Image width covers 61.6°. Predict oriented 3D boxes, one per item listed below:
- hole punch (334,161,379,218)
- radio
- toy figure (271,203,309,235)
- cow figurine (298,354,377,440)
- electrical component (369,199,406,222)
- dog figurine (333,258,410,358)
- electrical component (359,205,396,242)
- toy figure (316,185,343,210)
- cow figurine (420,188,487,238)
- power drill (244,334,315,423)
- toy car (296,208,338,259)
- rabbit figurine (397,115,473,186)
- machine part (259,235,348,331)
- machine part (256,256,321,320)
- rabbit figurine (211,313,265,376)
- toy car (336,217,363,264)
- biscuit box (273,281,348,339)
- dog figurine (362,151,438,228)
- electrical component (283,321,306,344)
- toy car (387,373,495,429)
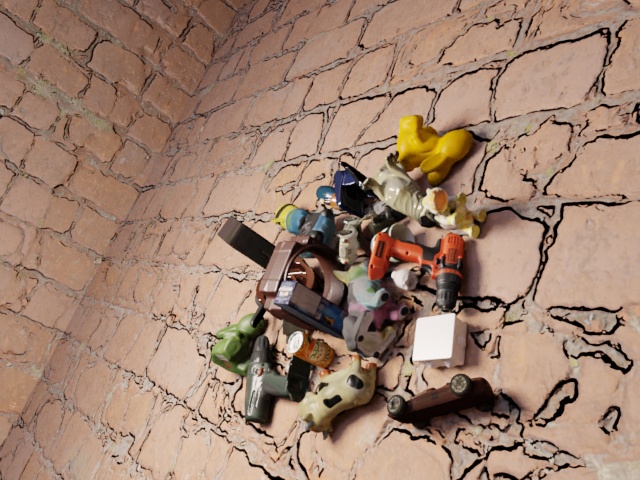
[{"bbox_3d":[0.092,-0.130,1.418,0.092,0.142,0.116,-47,46,21],"label":"hole punch"},{"bbox_3d":[-0.177,0.025,1.530,0.073,0.229,0.131,-54,30,-4],"label":"radio"},{"bbox_3d":[-0.072,-0.060,1.604,0.089,0.082,0.180,-53,27,-14],"label":"toy figure"},{"bbox_3d":[0.033,0.337,1.137,0.195,0.085,0.127,-33,34,29],"label":"cow figurine"},{"bbox_3d":[0.183,-0.082,1.331,0.119,0.047,0.075,-34,40,32],"label":"electrical component"},{"bbox_3d":[0.092,0.140,1.209,0.191,0.108,0.219,-58,29,2],"label":"dog figurine"},{"bbox_3d":[0.143,-0.031,1.299,0.078,0.102,0.045,-30,34,-8],"label":"electrical component"},{"bbox_3d":[0.047,-0.119,1.524,0.155,0.057,0.064,30,92,52],"label":"toy figure"},{"bbox_3d":[0.259,-0.063,1.110,0.098,0.167,0.068,10,76,53],"label":"cow figurine"},{"bbox_3d":[-0.110,0.327,1.324,0.207,0.086,0.232,-17,51,39],"label":"power drill"},{"bbox_3d":[-0.003,-0.004,1.447,0.109,0.102,0.162,-16,35,45],"label":"toy car"},{"bbox_3d":[0.273,-0.219,1.280,0.173,0.121,0.162,3,66,32],"label":"rabbit figurine"},{"bbox_3d":[-0.031,0.104,1.299,0.087,0.201,0.201,-6,57,54],"label":"machine part"},{"bbox_3d":[-0.083,0.128,1.433,0.179,0.056,0.179,-15,50,19],"label":"machine part"},{"bbox_3d":[-0.217,0.281,1.497,0.159,0.121,0.170,-19,30,50],"label":"rabbit figurine"},{"bbox_3d":[0.075,-0.002,1.311,0.056,0.073,0.202,1,18,9],"label":"toy car"},{"bbox_3d":[-0.006,0.161,1.220,0.063,0.202,0.059,-5,57,52],"label":"biscuit box"},{"bbox_3d":[0.206,-0.103,1.261,0.121,0.190,0.172,-49,-3,21],"label":"dog figurine"},{"bbox_3d":[-0.062,0.216,1.352,0.021,0.063,0.094,-106,15,-86],"label":"electrical component"},{"bbox_3d":[0.209,0.284,0.950,0.202,0.089,0.053,-30,41,36],"label":"toy car"}]
